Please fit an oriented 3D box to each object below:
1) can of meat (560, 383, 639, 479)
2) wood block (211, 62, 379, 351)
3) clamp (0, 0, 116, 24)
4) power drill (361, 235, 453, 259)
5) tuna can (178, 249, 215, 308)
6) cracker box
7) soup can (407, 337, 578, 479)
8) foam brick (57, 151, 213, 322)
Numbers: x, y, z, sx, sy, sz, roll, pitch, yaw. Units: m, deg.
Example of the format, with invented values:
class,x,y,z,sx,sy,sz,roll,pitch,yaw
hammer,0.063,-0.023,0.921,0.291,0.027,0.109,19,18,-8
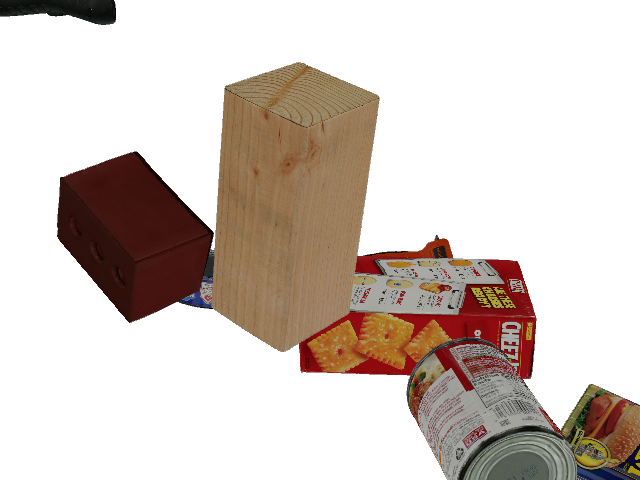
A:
class,x,y,z,sx,sy,sz,roll,pitch,yaw
can of meat,0.219,0.162,0.789,0.084,0.057,0.101,23,40,24
wood block,-0.025,-0.027,0.873,0.090,0.206,0.090,29,38,32
clamp,-0.186,-0.191,0.806,0.172,0.039,0.120,13,25,29
power drill,0.063,0.050,1.234,0.187,0.057,0.184,-2,28,1
tuna can,-0.115,0.037,1.065,0.086,0.034,0.086,9,17,-3
cracker box,0.092,0.073,1.041,0.214,0.072,0.164,2,18,4
soup can,0.095,0.108,0.603,0.068,0.068,0.102,0,22,-12
foam brick,-0.107,-0.003,0.609,0.051,0.053,0.078,-26,58,-36
